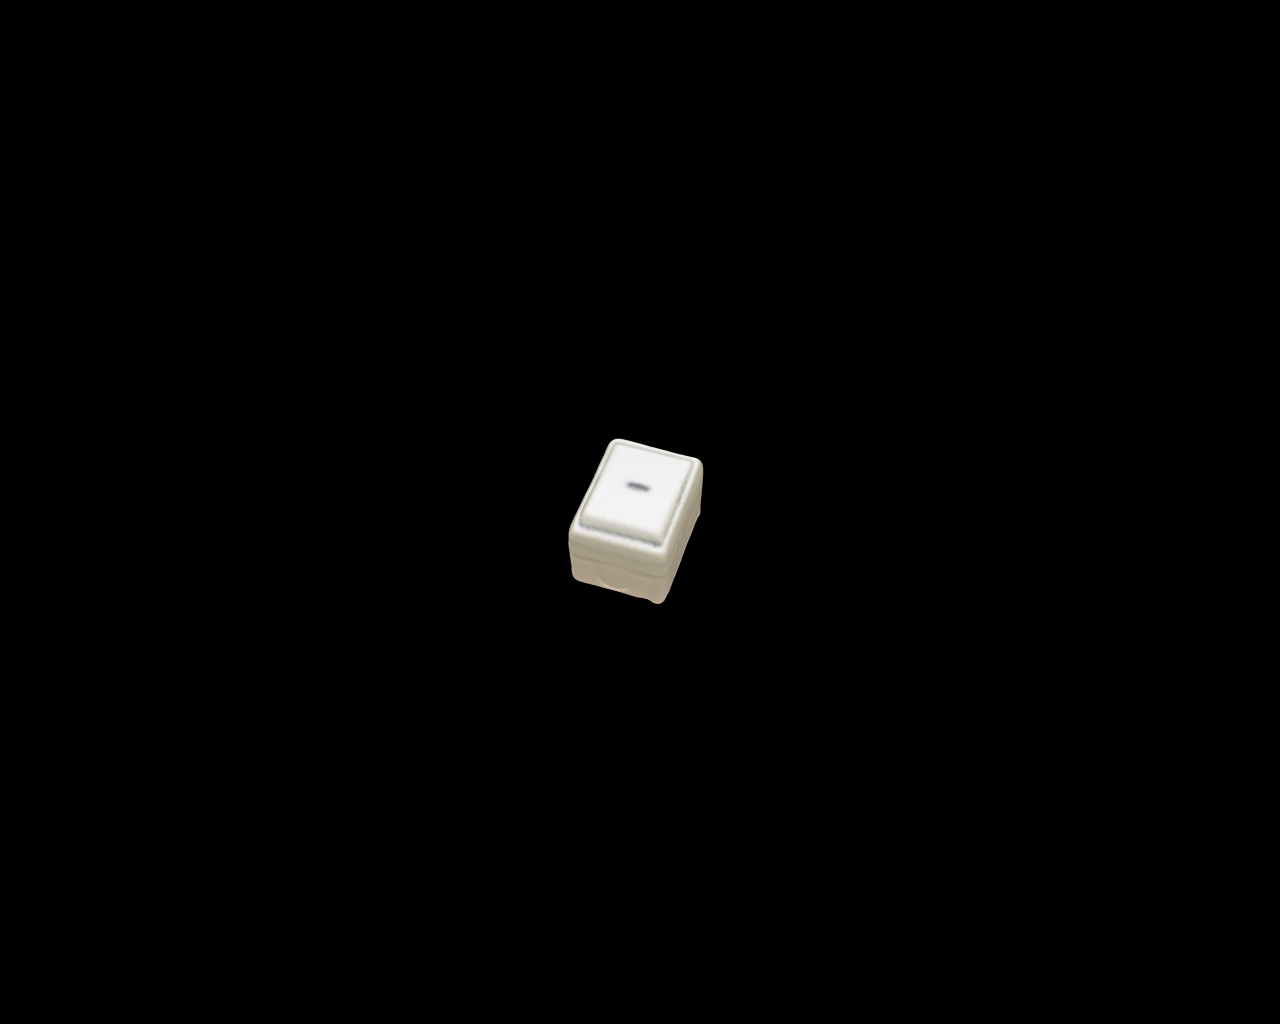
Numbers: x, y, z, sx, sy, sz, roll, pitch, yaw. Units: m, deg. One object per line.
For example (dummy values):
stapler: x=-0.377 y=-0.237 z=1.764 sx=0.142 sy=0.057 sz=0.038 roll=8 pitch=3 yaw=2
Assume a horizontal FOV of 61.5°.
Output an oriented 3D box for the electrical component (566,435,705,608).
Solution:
electrical component: x=0.001 y=-0.003 z=0.650 sx=0.062 sy=0.096 sz=0.061 roll=15 pitch=-36 yaw=11
